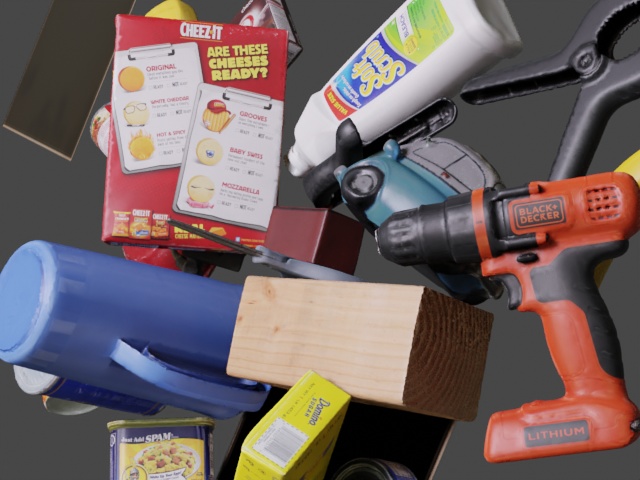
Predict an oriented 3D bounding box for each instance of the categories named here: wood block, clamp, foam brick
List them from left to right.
[{"bbox_3d":[-0.006,0.001,0.975,0.078,0.052,0.051,4,78,49],"label":"foam brick"},{"bbox_3d":[0.028,-0.068,0.919,0.172,0.120,0.039,-41,64,45],"label":"clamp"},{"bbox_3d":[0.028,0.086,0.875,0.207,0.090,0.090,1,75,47],"label":"wood block"},{"bbox_3d":[0.203,-0.131,0.816,0.210,0.036,0.165,-49,45,19],"label":"clamp"}]

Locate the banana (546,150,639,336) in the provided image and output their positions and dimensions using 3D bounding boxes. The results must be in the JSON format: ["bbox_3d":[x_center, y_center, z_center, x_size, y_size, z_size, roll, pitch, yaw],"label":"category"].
[{"bbox_3d":[0.217,-0.012,0.753,0.198,0.037,0.070,-48,45,22],"label":"banana"}]

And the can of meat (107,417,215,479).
[{"bbox_3d":[-0.149,0.215,1.007,0.057,0.102,0.084,103,165,-67],"label":"can of meat"}]

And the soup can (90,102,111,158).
[{"bbox_3d":[-0.216,-0.111,1.233,0.068,0.068,0.102,-58,43,12],"label":"soup can"}]

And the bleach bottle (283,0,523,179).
[{"bbox_3d":[0.059,-0.132,0.953,0.251,0.068,0.102,-40,49,32],"label":"bleach bottle"}]

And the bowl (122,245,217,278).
[{"bbox_3d":[-0.167,-0.016,1.152,0.162,0.055,0.162,-21,60,41],"label":"bowl"}]

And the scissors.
[{"bbox_3d":[-0.046,0.018,0.916,0.096,0.201,0.016,167,120,-70],"label":"scissors"}]

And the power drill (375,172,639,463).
[{"bbox_3d":[0.137,0.054,0.730,0.185,0.057,0.187,-10,84,19],"label":"power drill"}]

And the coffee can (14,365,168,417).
[{"bbox_3d":[-0.226,0.119,1.095,0.103,0.140,0.103,-21,60,41],"label":"coffee can"}]

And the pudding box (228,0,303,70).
[{"bbox_3d":[-0.074,-0.199,1.138,0.114,0.039,0.090,-42,48,28],"label":"pudding box"}]

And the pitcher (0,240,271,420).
[{"bbox_3d":[-0.163,0.084,0.963,0.149,0.242,0.145,-24,59,41],"label":"pitcher"}]

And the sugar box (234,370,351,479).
[{"bbox_3d":[-0.031,0.192,0.838,0.048,0.093,0.176,30,138,19],"label":"sugar box"}]

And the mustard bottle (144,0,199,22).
[{"bbox_3d":[-0.164,-0.181,1.214,0.096,0.058,0.192,-40,49,25],"label":"mustard bottle"}]

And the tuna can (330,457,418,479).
[{"bbox_3d":[0.041,0.217,0.850,0.086,0.033,0.086,-21,59,40],"label":"tuna can"}]

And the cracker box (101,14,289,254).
[{"bbox_3d":[-0.119,-0.097,1.021,0.072,0.164,0.214,165,108,-80],"label":"cracker box"}]
